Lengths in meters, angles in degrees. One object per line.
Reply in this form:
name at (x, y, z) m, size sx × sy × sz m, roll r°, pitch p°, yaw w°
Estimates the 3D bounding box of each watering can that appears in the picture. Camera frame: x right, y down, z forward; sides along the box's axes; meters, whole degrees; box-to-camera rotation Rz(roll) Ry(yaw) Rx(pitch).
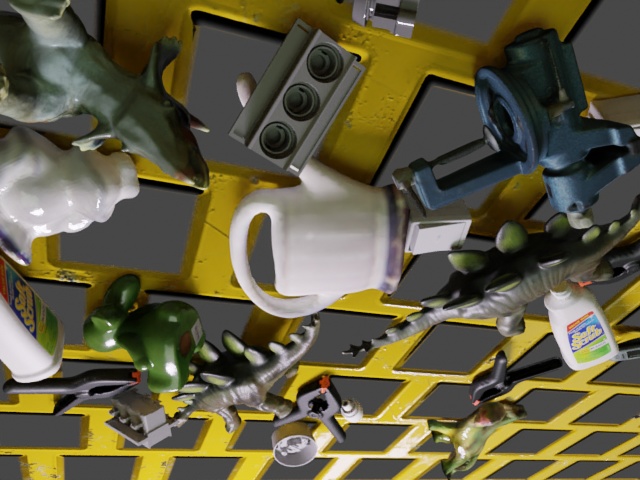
watering can at (0.002, -0.031, 0.622) m, size 0.224 × 0.106 × 0.339 m, roll -3°, pitch 128°, yaw -7°

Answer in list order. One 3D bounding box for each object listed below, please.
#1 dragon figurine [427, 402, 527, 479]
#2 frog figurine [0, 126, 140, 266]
dragon figurine at (0.395, 0.476, 1.251) m, size 0.242 × 0.125 × 0.402 m, roll -25°, pitch 145°, yaw 6°
frog figurine at (-0.288, -0.064, 0.557) m, size 0.161 × 0.124 × 0.134 m, roll -38°, pitch 133°, yaw -22°
